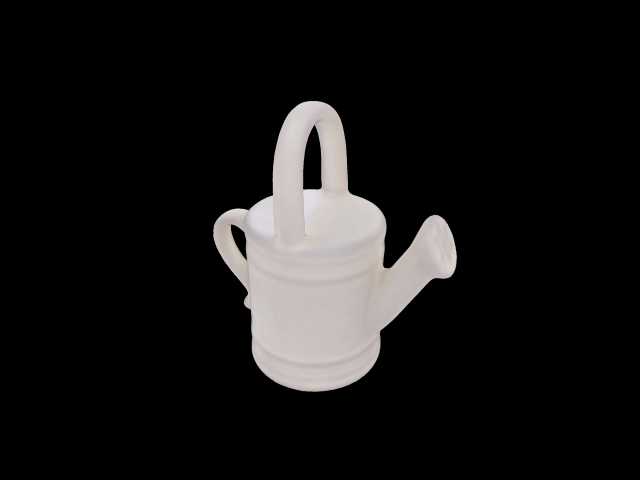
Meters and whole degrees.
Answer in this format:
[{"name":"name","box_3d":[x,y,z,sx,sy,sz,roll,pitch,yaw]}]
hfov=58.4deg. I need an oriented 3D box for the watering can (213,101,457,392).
[{"name":"watering can","box_3d":[0.004,0.000,0.402,0.173,0.194,0.101,1,29,2]}]
